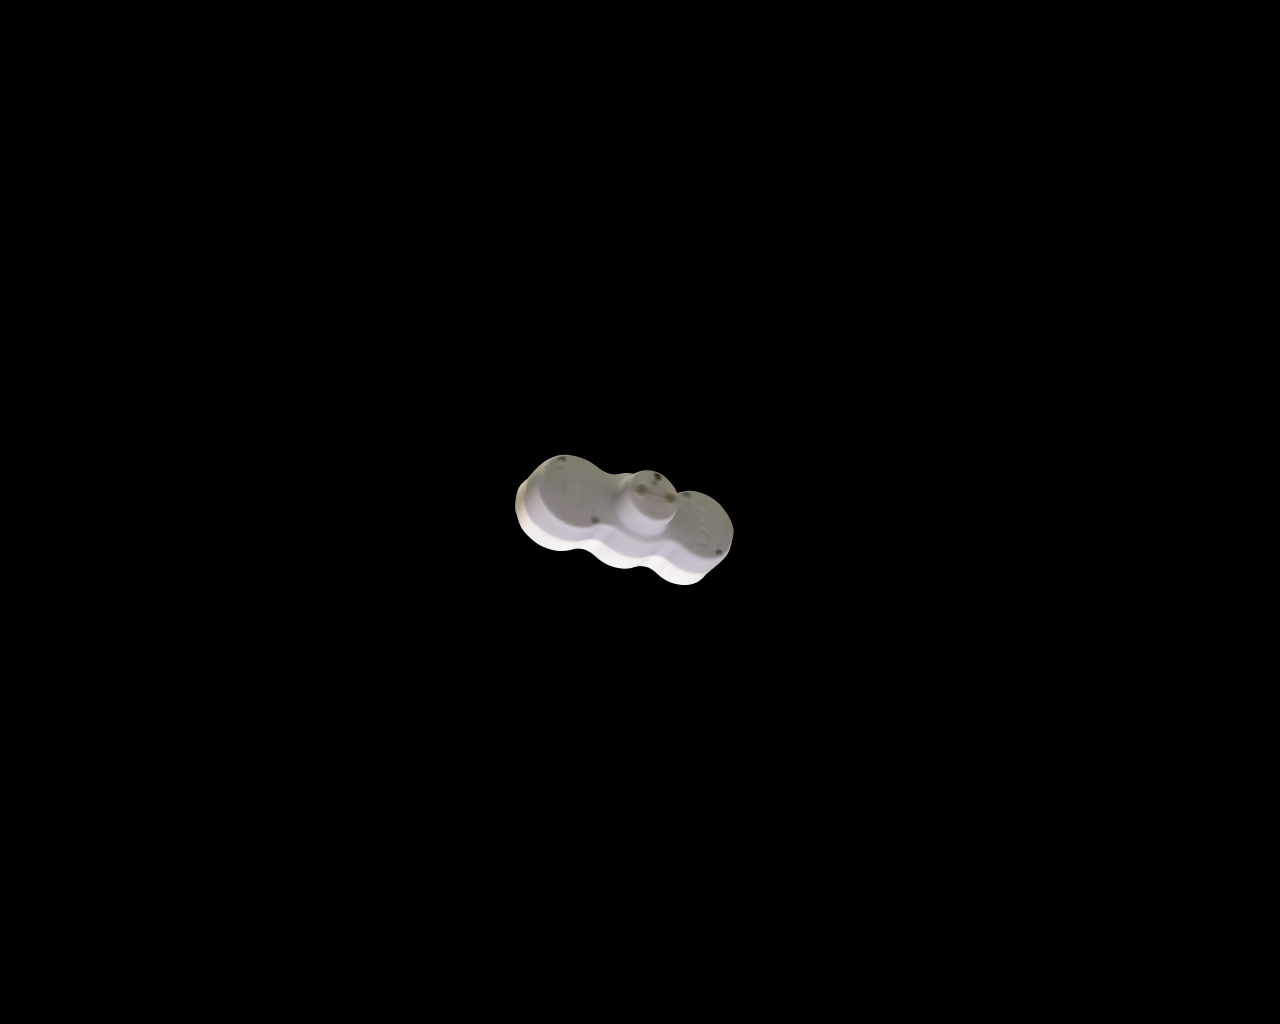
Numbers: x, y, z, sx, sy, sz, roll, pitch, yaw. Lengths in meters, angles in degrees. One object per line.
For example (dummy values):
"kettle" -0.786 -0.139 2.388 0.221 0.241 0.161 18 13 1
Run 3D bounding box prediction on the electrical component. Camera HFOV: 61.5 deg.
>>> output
"electrical component" 0.001 -0.003 0.650 0.138 0.052 0.073 17 -36 -24
